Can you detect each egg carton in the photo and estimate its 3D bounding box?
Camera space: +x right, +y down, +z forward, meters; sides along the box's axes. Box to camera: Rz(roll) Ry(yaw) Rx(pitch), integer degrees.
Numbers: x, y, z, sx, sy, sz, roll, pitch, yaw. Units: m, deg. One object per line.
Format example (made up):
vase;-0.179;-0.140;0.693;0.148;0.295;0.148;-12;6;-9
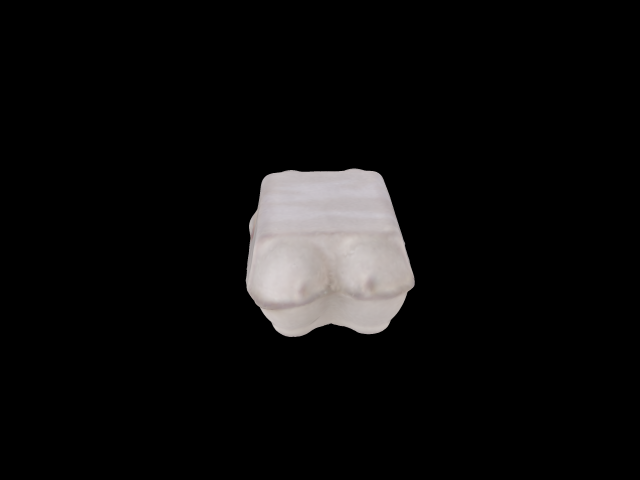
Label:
egg carton;0.004;0.001;0.400;0.107;0.069;0.150;-2;31;-3
